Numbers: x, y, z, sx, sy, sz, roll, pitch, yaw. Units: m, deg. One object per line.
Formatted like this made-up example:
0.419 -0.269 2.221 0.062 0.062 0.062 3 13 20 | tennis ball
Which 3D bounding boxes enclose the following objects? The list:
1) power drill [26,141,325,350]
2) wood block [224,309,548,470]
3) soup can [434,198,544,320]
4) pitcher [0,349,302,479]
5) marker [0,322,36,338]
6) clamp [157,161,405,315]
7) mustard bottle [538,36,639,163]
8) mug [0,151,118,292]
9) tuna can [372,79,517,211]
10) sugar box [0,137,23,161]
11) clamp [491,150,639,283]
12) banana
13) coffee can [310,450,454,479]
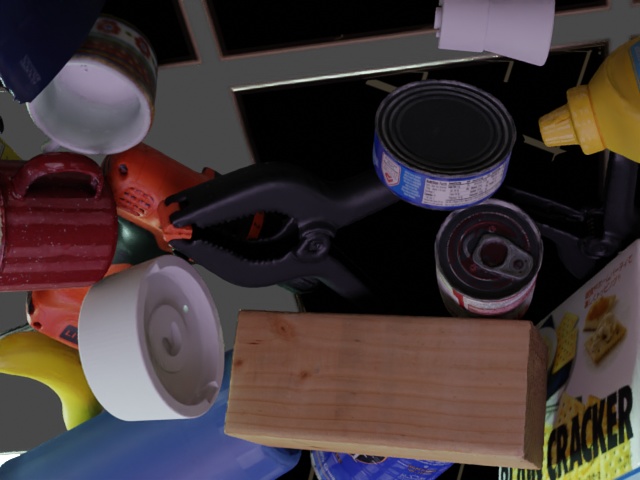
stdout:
-0.111 0.023 0.777 0.184 0.057 0.188 31 128 -27 | power drill
0.048 0.105 0.746 0.206 0.090 0.090 1 164 20 | wood block
0.113 0.020 0.718 0.068 0.068 0.102 -4 163 7 | soup can
-0.138 0.189 0.893 0.243 0.149 0.145 -30 131 13 | pitcher
-0.231 0.074 0.863 0.121 0.020 0.020 -21 132 23 | marker
-0.005 0.001 0.712 0.209 0.036 0.165 -3 129 -19 | clamp
0.220 -0.089 0.608 0.192 0.096 0.058 -15 134 19 | mustard bottle
-0.174 -0.016 0.663 0.081 0.093 0.117 -1 145 -40 | mug
0.075 -0.059 0.656 0.086 0.086 0.034 3 139 0 | tuna can
-0.263 -0.054 0.708 0.093 0.048 0.176 -21 133 23 | sugar box
0.182 -0.008 0.741 0.120 0.039 0.171 -6 141 34 | clamp
-0.218 0.115 0.877 0.070 0.037 0.197 -18 150 8 | banana
0.068 0.149 0.868 0.102 0.103 0.140 21 134 -19 | coffee can
